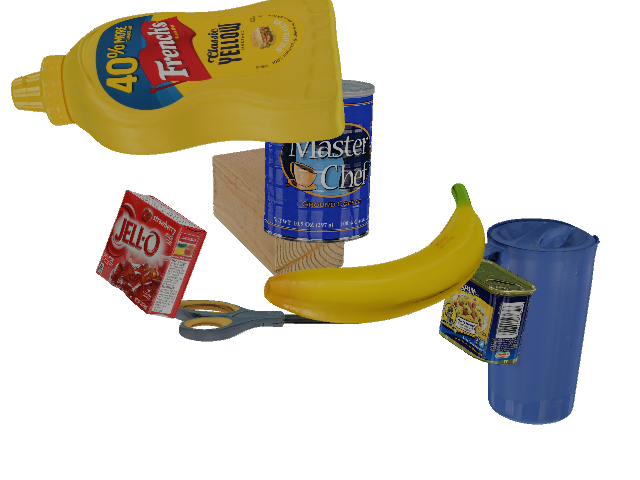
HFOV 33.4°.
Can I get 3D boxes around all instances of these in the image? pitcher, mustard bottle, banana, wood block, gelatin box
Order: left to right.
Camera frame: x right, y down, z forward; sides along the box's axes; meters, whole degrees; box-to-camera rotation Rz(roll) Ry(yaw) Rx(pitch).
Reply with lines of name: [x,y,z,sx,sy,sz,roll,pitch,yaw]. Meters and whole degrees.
gelatin box: [-0.133,0.009,0.829,0.030,0.073,0.089,15,11,-43]
mustard bottle: [-0.084,-0.094,0.624,0.191,0.096,0.058,-6,-36,1]
wood block: [-0.055,-0.039,1.322,0.090,0.090,0.206,-10,26,-24]
banana: [0.053,0.020,0.727,0.197,0.037,0.070,-25,54,-38]
pitcher: [0.259,0.102,1.327,0.149,0.243,0.144,6,19,18]

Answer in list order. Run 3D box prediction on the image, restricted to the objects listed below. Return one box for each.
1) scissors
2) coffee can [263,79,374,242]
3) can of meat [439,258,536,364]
scissors: [-0.059,0.087,1.106,0.202,0.016,0.096,6,19,9]
coffee can: [-0.002,-0.078,1.009,0.103,0.140,0.103,1,15,-1]
can of meat: [0.173,0.074,1.122,0.057,0.084,0.102,-1,19,-30]
